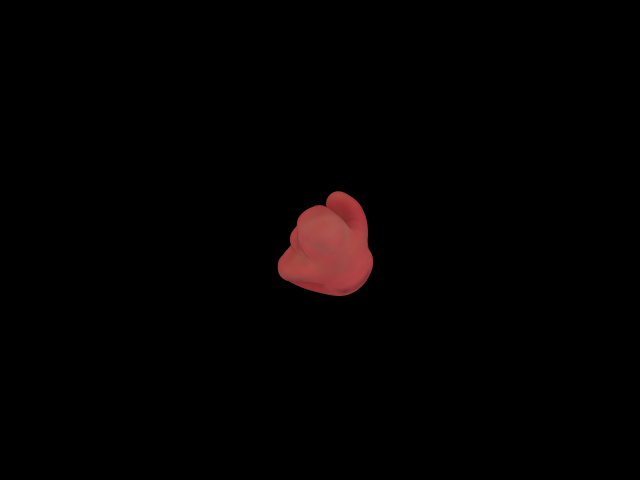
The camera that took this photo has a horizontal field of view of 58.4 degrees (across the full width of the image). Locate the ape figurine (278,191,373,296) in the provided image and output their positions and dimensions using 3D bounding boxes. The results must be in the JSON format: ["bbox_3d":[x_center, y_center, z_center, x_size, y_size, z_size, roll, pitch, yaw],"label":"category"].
[{"bbox_3d":[0.004,0.001,0.400,0.078,0.092,0.076,-31,78,-7],"label":"ape figurine"}]
